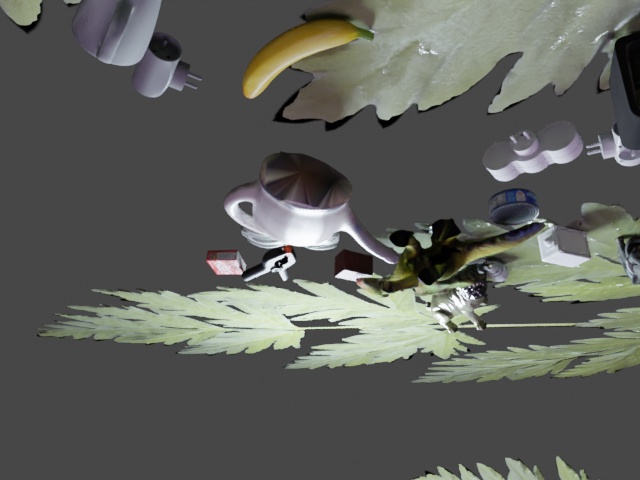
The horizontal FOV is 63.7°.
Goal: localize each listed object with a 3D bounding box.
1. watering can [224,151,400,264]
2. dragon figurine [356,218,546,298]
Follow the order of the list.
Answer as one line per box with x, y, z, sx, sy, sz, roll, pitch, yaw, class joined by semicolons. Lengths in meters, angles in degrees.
0.003;-0.046;0.911;0.347;0.106;0.220;13;-29;-5;watering can
0.260;0.057;1.076;0.408;0.124;0.240;-12;-22;20;dragon figurine
